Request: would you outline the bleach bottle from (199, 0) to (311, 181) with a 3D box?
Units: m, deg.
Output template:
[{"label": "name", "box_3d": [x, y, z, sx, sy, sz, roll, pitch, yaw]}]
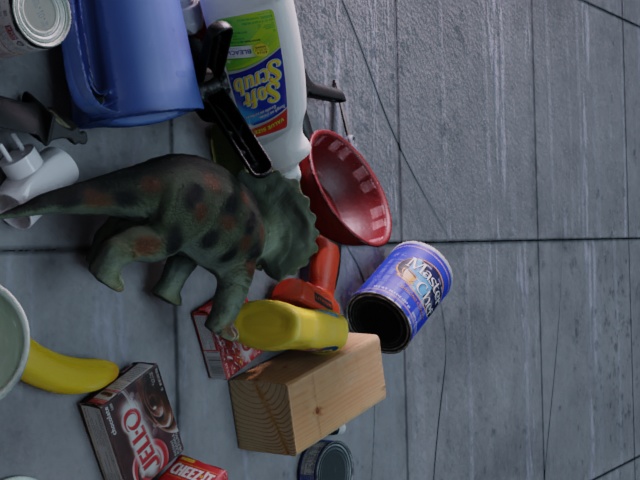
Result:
[{"label": "bleach bottle", "box_3d": [-0.054, -0.170, 1.172, 0.068, 0.103, 0.251, -78, 158, -52]}]

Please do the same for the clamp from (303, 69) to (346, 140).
[{"label": "clamp", "box_3d": [-0.033, -0.178, 1.368, 0.171, 0.039, 0.120, 35, 57, -41]}]

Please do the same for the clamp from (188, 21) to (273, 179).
[{"label": "clamp", "box_3d": [-0.111, -0.152, 1.125, 0.036, 0.210, 0.164, -23, 110, -17]}]

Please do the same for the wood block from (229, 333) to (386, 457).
[{"label": "wood block", "box_3d": [-0.010, 0.188, 1.339, 0.205, 0.090, 0.091, -20, 106, -53]}]

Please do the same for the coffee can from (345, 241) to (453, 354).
[{"label": "coffee can", "box_3d": [0.113, 0.080, 1.506, 0.140, 0.103, 0.103, -45, 124, -45]}]

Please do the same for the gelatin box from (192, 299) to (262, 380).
[{"label": "gelatin box", "box_3d": [-0.108, 0.109, 1.256, 0.073, 0.030, 0.089, -35, 117, -50]}]

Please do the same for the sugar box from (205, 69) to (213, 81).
[{"label": "sugar box", "box_3d": [-0.088, -0.250, 1.268, 0.093, 0.048, 0.176, 53, 43, -63]}]

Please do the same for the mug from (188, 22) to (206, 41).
[{"label": "mug", "box_3d": [-0.136, -0.282, 1.191, 0.081, 0.093, 0.117, 42, 36, -40]}]

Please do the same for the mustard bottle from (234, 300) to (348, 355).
[{"label": "mustard bottle", "box_3d": [-0.020, 0.107, 1.278, 0.191, 0.096, 0.058, 15, 76, -61]}]

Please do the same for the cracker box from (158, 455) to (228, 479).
[{"label": "cracker box", "box_3d": [-0.166, 0.357, 1.104, 0.213, 0.072, 0.164, -44, 136, -46]}]

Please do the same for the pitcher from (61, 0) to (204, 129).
[{"label": "pitcher", "box_3d": [-0.203, -0.233, 1.053, 0.144, 0.149, 0.243, -11, 95, -23]}]

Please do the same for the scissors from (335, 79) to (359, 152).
[{"label": "scissors", "box_3d": [0.037, -0.123, 1.428, 0.096, 0.016, 0.202, -13, 84, -71]}]

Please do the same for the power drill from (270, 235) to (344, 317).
[{"label": "power drill", "box_3d": [-0.009, 0.002, 1.376, 0.184, 0.057, 0.187, 36, 60, -48]}]

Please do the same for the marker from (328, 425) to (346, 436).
[{"label": "marker", "box_3d": [-0.007, 0.251, 1.401, 0.120, 0.020, 0.020, 7, 83, -55]}]

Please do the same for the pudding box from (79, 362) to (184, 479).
[{"label": "pudding box", "box_3d": [-0.196, 0.198, 1.121, 0.089, 0.039, 0.113, -39, 120, -49]}]

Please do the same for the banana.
[{"label": "banana", "box_3d": [-0.266, 0.109, 1.028, 0.197, 0.037, 0.069, 47, 53, -43]}]

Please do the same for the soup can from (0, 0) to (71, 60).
[{"label": "soup can", "box_3d": [-0.283, -0.198, 0.962, 0.068, 0.102, 0.068, 5, 84, -53]}]

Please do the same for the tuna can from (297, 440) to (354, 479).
[{"label": "tuna can", "box_3d": [0.008, 0.307, 1.407, 0.085, 0.034, 0.086, 5, 84, -54]}]

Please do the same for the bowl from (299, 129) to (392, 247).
[{"label": "bowl", "box_3d": [0.019, -0.052, 1.303, 0.162, 0.055, 0.162, 39, 33, -33]}]

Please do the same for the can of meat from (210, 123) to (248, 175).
[{"label": "can of meat", "box_3d": [-0.082, -0.101, 1.279, 0.083, 0.058, 0.102, -19, 104, -51]}]
